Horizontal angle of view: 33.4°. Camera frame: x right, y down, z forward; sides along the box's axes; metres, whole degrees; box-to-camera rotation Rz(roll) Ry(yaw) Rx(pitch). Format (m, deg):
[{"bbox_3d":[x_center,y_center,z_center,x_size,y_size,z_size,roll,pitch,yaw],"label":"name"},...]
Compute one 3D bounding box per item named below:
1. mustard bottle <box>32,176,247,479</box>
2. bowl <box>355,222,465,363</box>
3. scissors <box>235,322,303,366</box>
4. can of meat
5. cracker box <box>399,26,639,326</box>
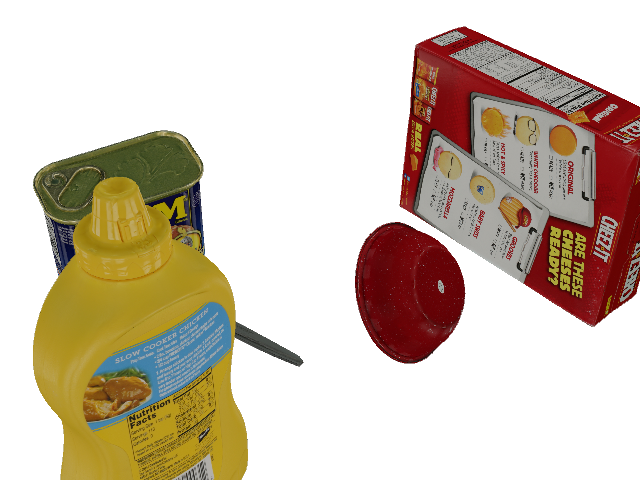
[{"bbox_3d":[-0.082,0.056,0.488,0.096,0.192,0.058,-27,44,-32],"label":"mustard bottle"},{"bbox_3d":[0.112,0.055,1.189,0.055,0.162,0.161,-13,-9,43],"label":"bowl"},{"bbox_3d":[-0.088,0.056,0.900,0.202,0.016,0.096,16,24,19],"label":"scissors"},{"bbox_3d":[-0.125,-0.012,0.686,0.102,0.084,0.057,-20,50,-20],"label":"can of meat"},{"bbox_3d":[0.167,-0.057,0.861,0.072,0.164,0.214,-29,47,-34],"label":"cracker box"}]
